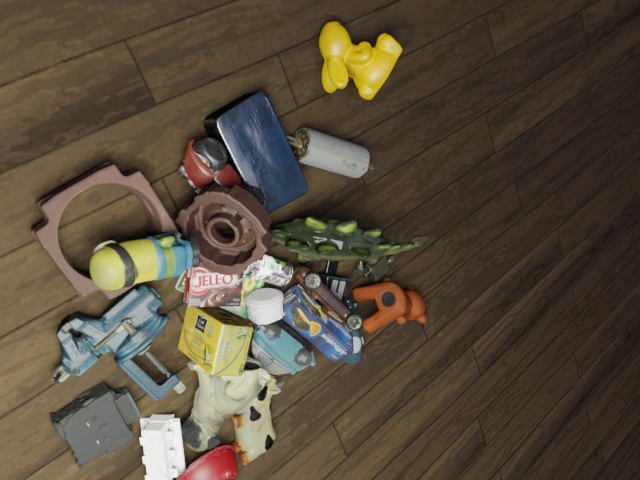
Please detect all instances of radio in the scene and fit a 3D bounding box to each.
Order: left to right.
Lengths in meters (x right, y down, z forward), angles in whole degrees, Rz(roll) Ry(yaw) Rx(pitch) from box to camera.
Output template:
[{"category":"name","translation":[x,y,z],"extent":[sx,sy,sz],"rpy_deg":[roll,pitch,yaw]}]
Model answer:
[{"category":"radio","translation":[-0.128,-0.170,1.087],"extent":[0.131,0.073,0.229],"rpy_deg":[-35,114,-24]}]

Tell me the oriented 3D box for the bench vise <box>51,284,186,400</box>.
[{"category":"bench vise","translation":[-0.344,0.207,0.965],"extent":[0.223,0.129,0.240],"rpy_deg":[-47,110,-26]}]

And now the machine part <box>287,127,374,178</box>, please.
[{"category":"machine part","translation":[0.024,-0.189,1.183],"extent":[0.243,0.079,0.079],"rpy_deg":[12,90,-35]}]

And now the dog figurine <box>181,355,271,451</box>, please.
[{"category":"dog figurine","translation":[-0.186,0.333,1.069],"extent":[0.121,0.173,0.190],"rpy_deg":[-7,102,-61]}]

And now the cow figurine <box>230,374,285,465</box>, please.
[{"category":"cow figurine","translation":[-0.137,0.366,1.155],"extent":[0.127,0.086,0.194],"rpy_deg":[-18,110,-33]}]

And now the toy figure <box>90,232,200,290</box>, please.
[{"category":"toy figure","translation":[-0.288,0.032,0.894],"extent":[0.180,0.089,0.082],"rpy_deg":[-7,96,-31]}]

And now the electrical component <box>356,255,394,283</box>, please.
[{"category":"electrical component","translation":[0.135,0.057,1.321],"extent":[0.102,0.045,0.078],"rpy_deg":[-47,148,-16]}]

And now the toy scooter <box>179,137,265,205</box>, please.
[{"category":"toy scooter","translation":[-0.205,-0.100,1.030],"extent":[0.183,0.135,0.075],"rpy_deg":[48,34,-13]}]

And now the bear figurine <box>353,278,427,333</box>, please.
[{"category":"bear figurine","translation":[0.184,0.163,1.342],"extent":[0.195,0.132,0.120],"rpy_deg":[27,42,-63]}]

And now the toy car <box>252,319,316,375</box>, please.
[{"category":"toy car","translation":[-0.092,0.235,1.158],"extent":[0.161,0.109,0.103],"rpy_deg":[40,92,-23]}]

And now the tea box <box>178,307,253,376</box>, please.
[{"category":"tea box","translation":[-0.204,0.188,1.030],"extent":[0.068,0.170,0.098],"rpy_deg":[13,89,-35]}]

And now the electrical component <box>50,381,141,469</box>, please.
[{"category":"electrical component","translation":[-0.404,0.331,0.985],"extent":[0.134,0.058,0.114],"rpy_deg":[-31,115,-26]}]

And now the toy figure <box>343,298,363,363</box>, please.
[{"category":"toy figure","translation":[0.073,0.217,1.292],"extent":[0.064,0.058,0.154],"rpy_deg":[-14,103,-47]}]

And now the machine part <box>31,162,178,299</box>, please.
[{"category":"machine part","translation":[-0.372,-0.017,0.936],"extent":[0.201,0.087,0.200],"rpy_deg":[-39,117,-25]}]

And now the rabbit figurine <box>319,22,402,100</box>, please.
[{"category":"rabbit figurine","translation":[0.065,-0.395,1.177],"extent":[0.173,0.122,0.162],"rpy_deg":[34,87,-19]}]

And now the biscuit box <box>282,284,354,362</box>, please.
[{"category":"biscuit box","translation":[-0.007,0.190,1.205],"extent":[0.063,0.059,0.202],"rpy_deg":[-35,117,23]}]

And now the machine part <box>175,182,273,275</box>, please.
[{"category":"machine part","translation":[-0.175,-0.021,0.996],"extent":[0.179,0.179,0.056],"rpy_deg":[62,26,-25]}]

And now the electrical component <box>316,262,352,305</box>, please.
[{"category":"electrical component","translation":[0.031,0.098,1.252],"extent":[0.075,0.048,0.119],"rpy_deg":[16,90,-35]}]

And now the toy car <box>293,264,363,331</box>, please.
[{"category":"toy car","translation":[0.017,0.130,1.169],"extent":[0.053,0.089,0.202],"rpy_deg":[-46,110,-9]}]

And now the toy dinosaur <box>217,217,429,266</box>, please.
[{"category":"toy dinosaur","translation":[-0.002,-0.003,1.122],"extent":[0.472,0.198,0.105],"rpy_deg":[-1,84,-2]}]
